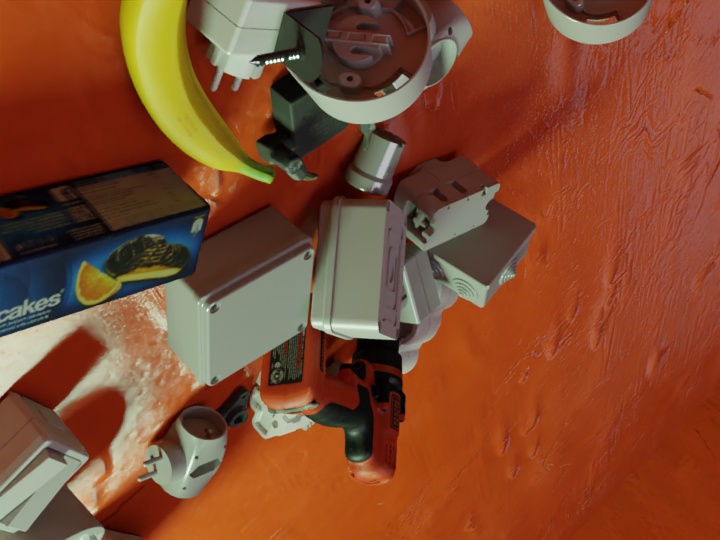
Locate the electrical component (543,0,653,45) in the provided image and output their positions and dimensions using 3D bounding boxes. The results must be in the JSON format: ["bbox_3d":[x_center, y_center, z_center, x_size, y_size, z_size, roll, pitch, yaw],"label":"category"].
[{"bbox_3d":[0.197,-0.240,0.893,0.099,0.099,0.064,-46,159,-4],"label":"electrical component"}]

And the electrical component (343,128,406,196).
[{"bbox_3d":[0.013,-0.090,0.884,0.040,0.040,0.046,-5,124,-54],"label":"electrical component"}]

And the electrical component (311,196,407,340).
[{"bbox_3d":[0.000,0.000,0.898,0.078,0.057,0.113,30,63,-72],"label":"electrical component"}]

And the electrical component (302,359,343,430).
[{"bbox_3d":[-0.041,0.133,1.094,0.081,0.043,0.043,-38,152,-18],"label":"electrical component"}]

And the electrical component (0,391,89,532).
[{"bbox_3d":[-0.255,0.148,0.781,0.096,0.061,0.061,-46,153,-5],"label":"electrical component"}]

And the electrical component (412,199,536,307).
[{"bbox_3d":[0.109,-0.023,1.045,0.099,0.100,0.048,-49,160,-24],"label":"electrical component"}]

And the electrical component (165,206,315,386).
[{"bbox_3d":[-0.095,0.021,0.852,0.109,0.056,0.108,-31,149,-30],"label":"electrical component"}]

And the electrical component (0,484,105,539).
[{"bbox_3d":[-0.264,0.213,0.848,0.108,0.060,0.108,-37,164,-12],"label":"electrical component"}]

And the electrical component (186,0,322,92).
[{"bbox_3d":[-0.073,-0.145,0.674,0.066,0.047,0.076,-12,136,-49],"label":"electrical component"}]

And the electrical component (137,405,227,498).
[{"bbox_3d":[-0.164,0.168,0.961,0.079,0.043,0.077,-15,139,-47],"label":"electrical component"}]

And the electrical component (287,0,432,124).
[{"bbox_3d":[-0.001,-0.150,0.723,0.099,0.099,0.064,-46,160,-4],"label":"electrical component"}]

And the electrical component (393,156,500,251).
[{"bbox_3d":[0.074,-0.065,0.986,0.089,0.056,0.050,-24,145,-38],"label":"electrical component"}]

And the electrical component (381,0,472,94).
[{"bbox_3d":[0.040,-0.176,0.802,0.077,0.044,0.079,-44,152,-8],"label":"electrical component"}]

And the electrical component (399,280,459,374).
[{"bbox_3d":[0.060,0.050,1.122,0.074,0.052,0.138,-4,130,-54],"label":"electrical component"}]

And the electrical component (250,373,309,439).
[{"bbox_3d":[-0.064,0.121,1.031,0.057,0.058,0.078,-11,135,-46],"label":"electrical component"}]

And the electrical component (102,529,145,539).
[{"bbox_3d":[-0.248,0.299,0.998,0.108,0.056,0.108,-47,153,-1],"label":"electrical component"}]

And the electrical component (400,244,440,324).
[{"bbox_3d":[0.030,0.021,1.005,0.077,0.047,0.065,-39,123,-40],"label":"electrical component"}]
